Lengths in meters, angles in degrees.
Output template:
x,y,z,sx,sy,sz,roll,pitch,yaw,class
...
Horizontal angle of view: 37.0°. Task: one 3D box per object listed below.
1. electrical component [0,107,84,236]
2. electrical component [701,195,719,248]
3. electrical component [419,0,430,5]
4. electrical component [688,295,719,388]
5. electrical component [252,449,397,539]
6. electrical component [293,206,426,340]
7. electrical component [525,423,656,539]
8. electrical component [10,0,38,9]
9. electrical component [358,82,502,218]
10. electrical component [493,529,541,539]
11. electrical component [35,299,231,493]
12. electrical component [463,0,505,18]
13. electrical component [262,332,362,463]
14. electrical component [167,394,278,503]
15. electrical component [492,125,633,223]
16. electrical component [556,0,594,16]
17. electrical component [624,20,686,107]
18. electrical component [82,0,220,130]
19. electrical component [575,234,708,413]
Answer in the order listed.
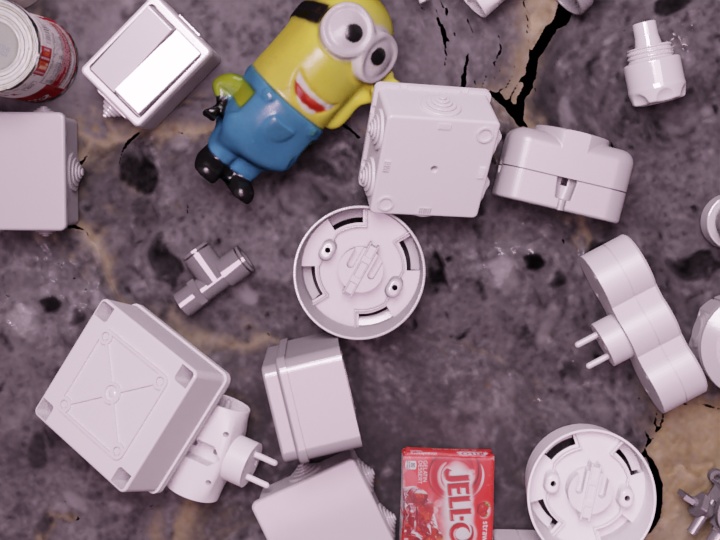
x,y,z,sx,sy,sz,roll,pitch,yaw,class
-0.264,-0.076,0.825,0.100,0.048,0.099,1,95,0,electrical component
0.289,-0.036,0.821,0.045,0.055,0.045,0,95,0,electrical component
0.034,-0.239,0.813,0.040,0.040,0.078,-25,94,2,electrical component
0.298,0.056,0.831,0.080,0.051,0.080,0,95,0,electrical component
-0.026,0.198,0.847,0.100,0.048,0.099,-25,94,3,electrical component
0.000,0.000,0.822,0.099,0.064,0.099,0,95,0,electrical component
0.176,0.170,0.835,0.099,0.064,0.099,0,95,1,electrical component
-0.270,-0.228,0.812,0.055,0.047,0.055,0,95,0,electrical component
0.051,-0.087,0.796,0.100,0.048,0.099,2,127,-12,electrical component
0.144,0.236,0.840,0.077,0.065,0.047,1,95,0,electrical component
-0.172,0.095,0.815,0.109,0.056,0.108,34,95,25,electrical component
0.097,-0.246,0.810,0.077,0.044,0.079,-41,94,3,electrical component
-0.036,0.092,0.806,0.057,0.113,0.078,-13,95,-1,electrical component
-0.103,0.145,0.841,0.079,0.043,0.077,21,95,13,electrical component
0.155,-0.075,0.819,0.095,0.053,0.059,13,95,-1,electrical component
0.171,-0.223,0.814,0.046,0.040,0.040,-43,93,-2,electrical component
0.222,-0.157,0.817,0.043,0.043,0.062,-12,94,1,electrical component
-0.162,-0.150,0.812,0.096,0.061,0.061,-45,93,4,electrical component
0.203,0.050,0.830,0.074,0.052,0.138,-28,95,2,electrical component
